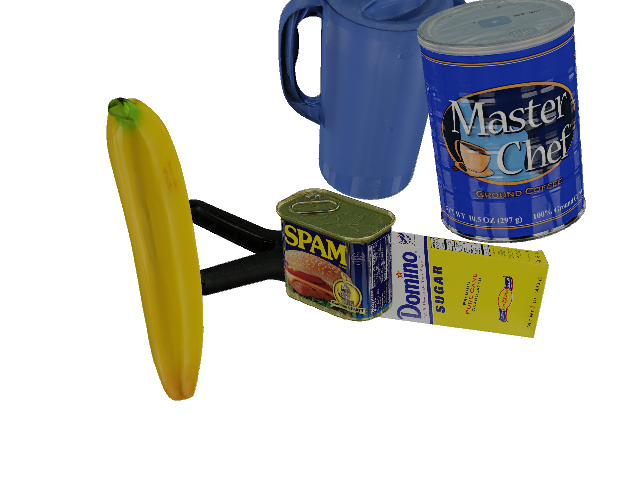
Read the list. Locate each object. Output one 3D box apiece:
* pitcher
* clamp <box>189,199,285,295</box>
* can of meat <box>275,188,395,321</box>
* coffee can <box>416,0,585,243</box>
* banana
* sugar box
[{"bbox_3d":[0.048,-0.162,1.117,0.149,0.243,0.144,32,51,23],"label":"pitcher"},{"bbox_3d":[-0.043,0.020,1.093,0.210,0.036,0.164,11,29,-7],"label":"clamp"},{"bbox_3d":[0.013,0.013,0.899,0.102,0.084,0.057,20,36,36],"label":"can of meat"},{"bbox_3d":[0.125,-0.084,0.729,0.103,0.140,0.103,-9,27,4],"label":"coffee can"},{"bbox_3d":[-0.096,-0.002,0.613,0.037,0.198,0.069,-2,31,12],"label":"banana"},{"bbox_3d":[0.154,0.049,1.177,0.176,0.093,0.048,6,22,-1],"label":"sugar box"}]
